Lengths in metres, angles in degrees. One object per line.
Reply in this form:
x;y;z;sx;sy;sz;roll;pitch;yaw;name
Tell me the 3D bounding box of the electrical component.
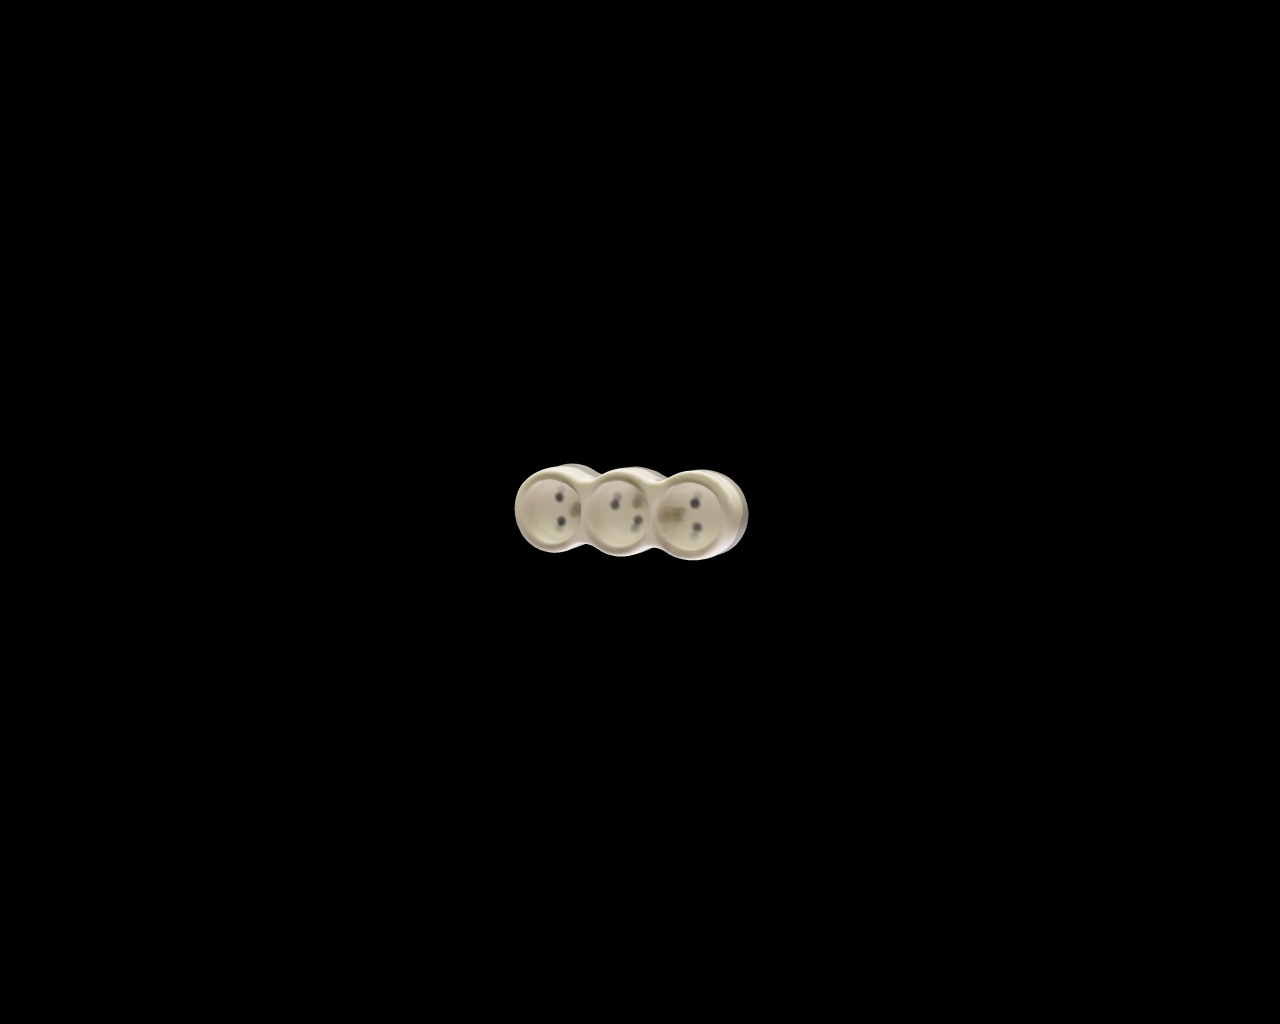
0.001;-0.003;0.650;0.138;0.052;0.074;3;8;22;electrical component
